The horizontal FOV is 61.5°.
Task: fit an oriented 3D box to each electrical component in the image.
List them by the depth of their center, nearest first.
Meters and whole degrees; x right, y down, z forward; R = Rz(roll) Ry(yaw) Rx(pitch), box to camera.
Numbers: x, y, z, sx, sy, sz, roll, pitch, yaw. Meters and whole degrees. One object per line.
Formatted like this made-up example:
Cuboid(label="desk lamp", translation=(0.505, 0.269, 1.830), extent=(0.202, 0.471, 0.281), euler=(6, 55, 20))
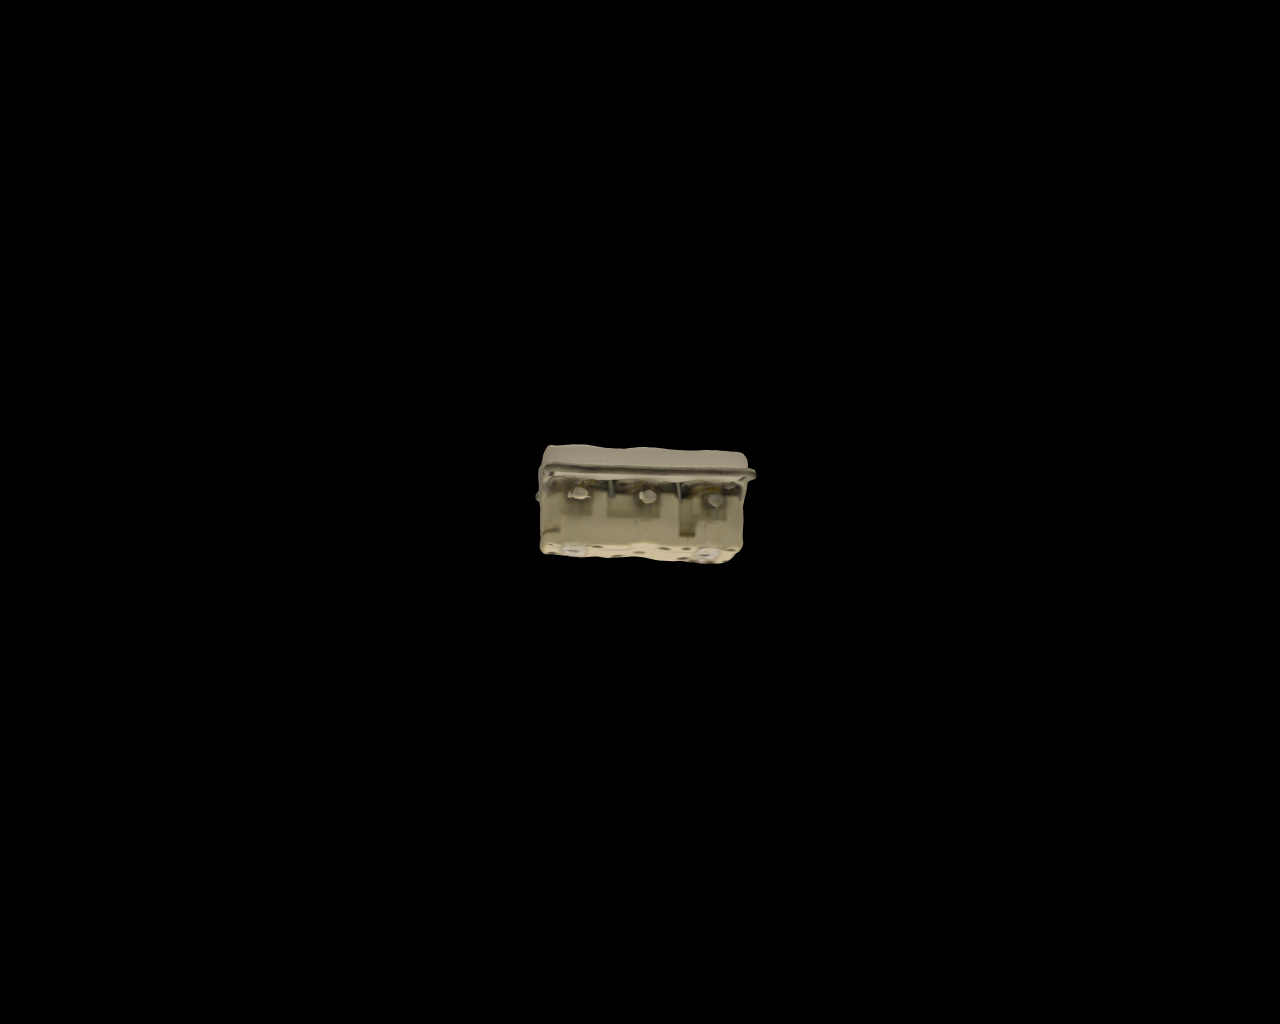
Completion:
Cuboid(label="electrical component", translation=(0.001, -0.003, 0.650), extent=(0.121, 0.063, 0.078), euler=(3, -15, -9))
